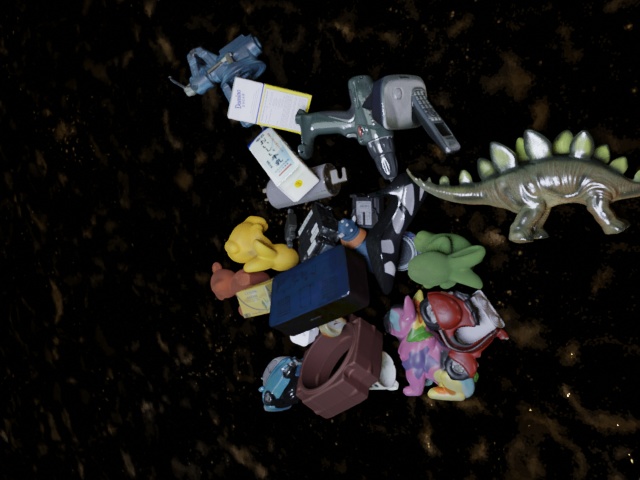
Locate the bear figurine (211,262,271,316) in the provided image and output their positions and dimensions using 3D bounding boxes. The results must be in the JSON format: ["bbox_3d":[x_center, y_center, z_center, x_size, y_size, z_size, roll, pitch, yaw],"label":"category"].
[{"bbox_3d":[-0.226,0.121,1.406,0.196,0.132,0.120,5,101,26],"label":"bear figurine"}]

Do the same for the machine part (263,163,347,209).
[{"bbox_3d":[-0.039,-0.124,1.262,0.243,0.079,0.079,-10,94,33],"label":"machine part"}]

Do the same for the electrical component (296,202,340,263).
[{"bbox_3d":[-0.003,-0.004,1.235,0.114,0.058,0.134,-59,27,30],"label":"electrical component"}]

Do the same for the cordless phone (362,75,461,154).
[{"bbox_3d":[0.184,-0.231,1.046,0.184,0.146,0.088,56,134,18],"label":"cordless phone"}]

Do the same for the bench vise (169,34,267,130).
[{"bbox_3d":[-0.209,-0.362,1.279,0.224,0.129,0.240,-30,90,4],"label":"bench vise"}]

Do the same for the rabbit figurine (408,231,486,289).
[{"bbox_3d":[0.243,0.056,1.056,0.159,0.170,0.121,7,104,33],"label":"rabbit figurine"}]

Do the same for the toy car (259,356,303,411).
[{"bbox_3d":[-0.098,0.356,1.386,0.103,0.109,0.161,40,111,41],"label":"toy car"}]

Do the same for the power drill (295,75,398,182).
[{"bbox_3d":[0.054,-0.226,1.159,0.207,0.086,0.232,-8,91,24],"label":"power drill"}]

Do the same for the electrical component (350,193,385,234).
[{"bbox_3d":[0.108,-0.046,1.199,0.075,0.048,0.119,8,102,33],"label":"electrical component"}]

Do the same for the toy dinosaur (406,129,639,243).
[{"bbox_3d":[0.389,-0.096,0.976,0.472,0.105,0.198,-5,89,25],"label":"toy dinosaur"}]

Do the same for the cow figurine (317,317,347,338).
[{"bbox_3d":[0.032,0.125,1.223,0.127,0.085,0.195,-19,54,46],"label":"cow figurine"}]

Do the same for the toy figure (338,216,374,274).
[{"bbox_3d":[0.085,0.010,1.181,0.058,0.064,0.154,-18,123,40],"label":"toy figure"}]

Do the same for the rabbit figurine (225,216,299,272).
[{"bbox_3d":[-0.136,0.022,1.327,0.173,0.162,0.121,22,100,9],"label":"rabbit figurine"}]

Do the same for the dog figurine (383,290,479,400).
[{"bbox_3d":[0.231,0.217,1.139,0.192,0.108,0.219,-5,94,34],"label":"dog figurine"}]

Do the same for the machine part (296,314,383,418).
[{"bbox_3d":[0.042,0.279,1.212,0.087,0.201,0.201,38,125,-21],"label":"machine part"}]

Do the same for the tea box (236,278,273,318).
[{"bbox_3d":[-0.107,0.126,1.301,0.098,0.169,0.068,-17,92,33],"label":"tea box"}]

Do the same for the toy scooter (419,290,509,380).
[{"bbox_3d":[0.284,0.171,1.049,0.135,0.075,0.184,-27,75,17],"label":"toy scooter"}]

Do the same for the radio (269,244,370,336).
[{"bbox_3d":[-0.006,0.109,1.157,0.230,0.073,0.131,-26,49,32],"label":"radio"}]

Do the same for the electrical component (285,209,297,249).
[{"bbox_3d":[-0.072,-0.030,1.315,0.063,0.021,0.094,108,161,-47],"label":"electrical component"}]

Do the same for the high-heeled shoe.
[{"bbox_3d":[0.175,-0.016,1.130,0.086,0.145,0.248,-146,47,-71],"label":"high-heeled shoe"}]
